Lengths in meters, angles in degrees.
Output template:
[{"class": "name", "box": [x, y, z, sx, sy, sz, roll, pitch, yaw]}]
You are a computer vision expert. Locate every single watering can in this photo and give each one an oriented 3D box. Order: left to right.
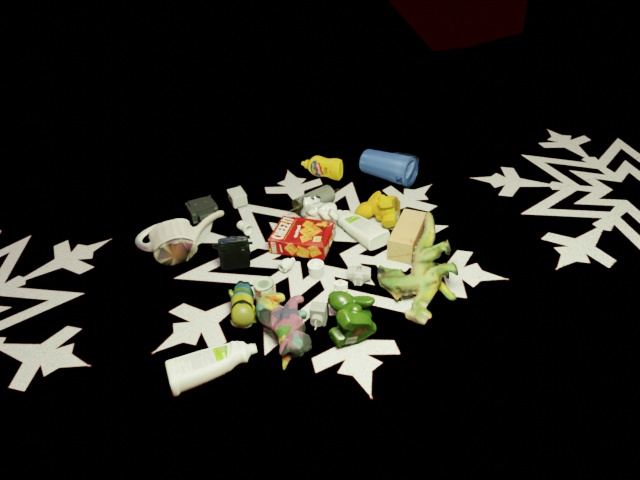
[{"class": "watering can", "box": [-0.508, -0.019, 1.920, 0.349, 0.101, 0.229, -17, 39, -16]}]

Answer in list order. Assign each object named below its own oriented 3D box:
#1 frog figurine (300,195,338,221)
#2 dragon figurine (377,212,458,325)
[{"class": "frog figurine", "box": [0.006, -0.100, 1.980, 0.161, 0.122, 0.136, 36, 2, 33]}, {"class": "dragon figurine", "box": [0.304, 0.092, 1.667, 0.243, 0.420, 0.119, -10, -38, -1]}]
